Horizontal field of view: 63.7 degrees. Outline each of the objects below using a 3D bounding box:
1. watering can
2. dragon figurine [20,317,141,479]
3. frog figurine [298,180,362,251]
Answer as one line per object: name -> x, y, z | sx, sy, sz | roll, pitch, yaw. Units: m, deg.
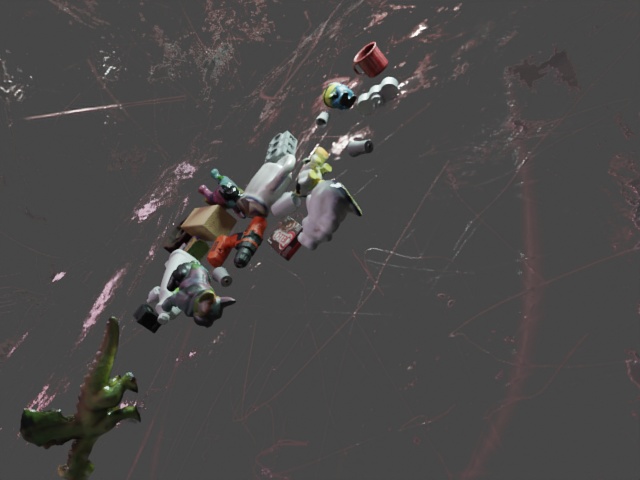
watering can -> -0.175, -0.161, 1.618 | 0.227, 0.103, 0.345 | -57, 16, -18
dragon figurine -> -0.563, 0.393, 1.202 | 0.245, 0.404, 0.123 | -18, 24, -39
frog figurine -> 0.004, -0.060, 1.201 | 0.159, 0.120, 0.140 | -34, 46, -1
